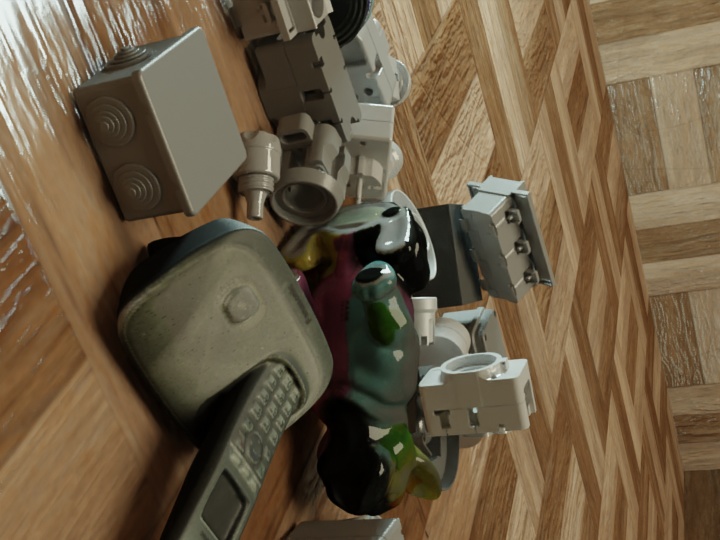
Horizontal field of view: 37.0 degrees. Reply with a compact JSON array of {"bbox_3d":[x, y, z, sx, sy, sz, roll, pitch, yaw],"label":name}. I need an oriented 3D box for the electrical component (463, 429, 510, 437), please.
[{"bbox_3d":[0.117,0.124,1.018,0.078,0.058,0.057,-2,87,-69],"label":"electrical component"}]

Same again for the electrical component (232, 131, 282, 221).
[{"bbox_3d":[-0.074,-0.065,0.761,0.035,0.035,0.061,32,56,-64],"label":"electrical component"}]

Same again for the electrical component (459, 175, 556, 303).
[{"bbox_3d":[0.153,-0.030,1.135,0.063,0.079,0.121,-44,129,-29],"label":"electrical component"}]

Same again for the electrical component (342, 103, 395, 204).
[{"bbox_3d":[0.001,-0.085,0.902,0.083,0.047,0.075,95,1,-58],"label":"electrical component"}]

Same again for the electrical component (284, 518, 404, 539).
[{"bbox_3d":[-0.007,0.213,0.746,0.061,0.096,0.061,-31,112,-65],"label":"electrical component"}]

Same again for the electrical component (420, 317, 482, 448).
[{"bbox_3d":[0.090,0.125,1.091,0.073,0.052,0.138,-61,139,-57],"label":"electrical component"}]

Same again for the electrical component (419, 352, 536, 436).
[{"bbox_3d":[0.102,0.107,0.937,0.050,0.089,0.055,-38,118,-66],"label":"electrical component"}]

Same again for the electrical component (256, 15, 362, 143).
[{"bbox_3d":[-0.043,-0.144,0.837,0.050,0.056,0.089,-67,144,-53],"label":"electrical component"}]

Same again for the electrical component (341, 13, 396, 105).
[{"bbox_3d":[-0.006,-0.183,0.949,0.059,0.054,0.095,-76,150,-45],"label":"electrical component"}]

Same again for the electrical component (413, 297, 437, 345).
[{"bbox_3d":[0.056,0.050,1.048,0.040,0.040,0.046,4,84,-69],"label":"electrical component"}]

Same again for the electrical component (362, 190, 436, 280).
[{"bbox_3d":[0.028,-0.023,1.002,0.099,0.064,0.099,52,24,-36],"label":"electrical component"}]

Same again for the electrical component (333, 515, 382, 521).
[{"bbox_3d":[0.003,0.232,0.825,0.077,0.044,0.079,30,41,-64],"label":"electrical component"}]

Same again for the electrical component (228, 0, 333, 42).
[{"bbox_3d":[-0.072,-0.234,0.784,0.078,0.063,0.121,-63,140,-56],"label":"electrical component"}]

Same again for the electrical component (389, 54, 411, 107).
[{"bbox_3d":[0.018,-0.181,1.026,0.055,0.048,0.066,9,74,-60],"label":"electrical component"}]

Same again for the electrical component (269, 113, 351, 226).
[{"bbox_3d":[-0.040,-0.071,0.820,0.078,0.058,0.057,59,28,-46],"label":"electrical component"}]

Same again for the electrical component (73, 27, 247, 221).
[{"bbox_3d":[-0.116,-0.085,0.635,0.099,0.048,0.099,-61,139,-57],"label":"electrical component"}]

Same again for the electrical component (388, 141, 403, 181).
[{"bbox_3d":[0.014,-0.095,0.994,0.046,0.040,0.040,-56,134,-53],"label":"electrical component"}]

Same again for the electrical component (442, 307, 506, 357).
[{"bbox_3d":[0.126,0.106,1.185,0.078,0.057,0.113,-55,133,-61],"label":"electrical component"}]
